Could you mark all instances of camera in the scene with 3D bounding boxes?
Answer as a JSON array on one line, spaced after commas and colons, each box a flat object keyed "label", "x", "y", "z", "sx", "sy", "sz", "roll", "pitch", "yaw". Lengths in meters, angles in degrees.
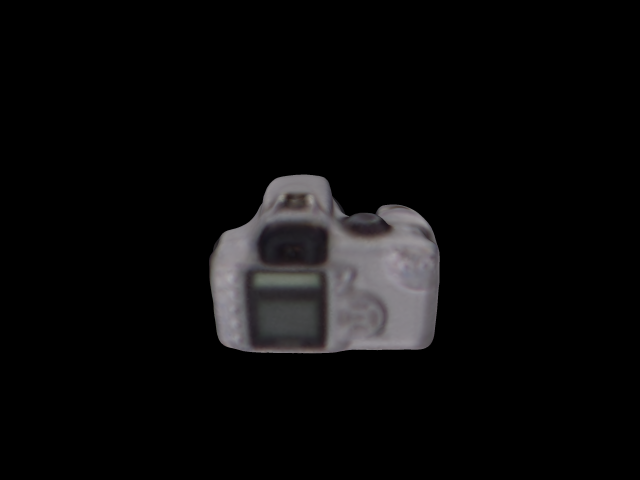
[{"label": "camera", "x": 0.004, "y": 0.001, "z": 0.400, "sx": 0.143, "sy": 0.101, "sz": 0.137, "roll": 0, "pitch": 25, "yaw": 0}]
